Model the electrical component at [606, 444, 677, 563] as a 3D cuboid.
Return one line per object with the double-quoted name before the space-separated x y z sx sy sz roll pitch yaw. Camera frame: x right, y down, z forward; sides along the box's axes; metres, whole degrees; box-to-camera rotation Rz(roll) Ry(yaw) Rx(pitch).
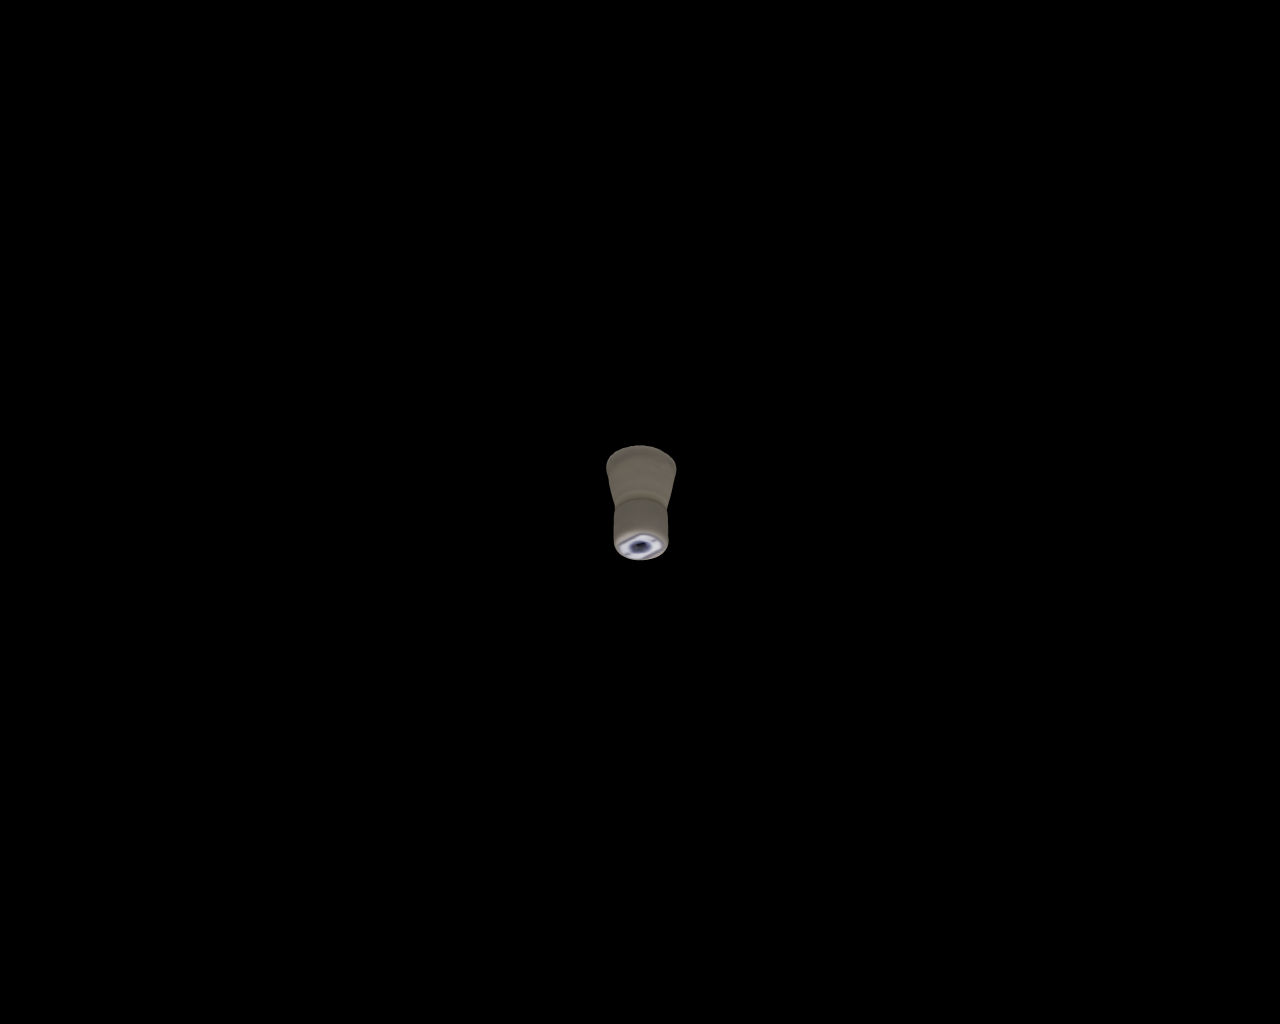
"electrical component" 0.001 -0.003 0.650 0.044 0.065 0.044 0 -37 0
